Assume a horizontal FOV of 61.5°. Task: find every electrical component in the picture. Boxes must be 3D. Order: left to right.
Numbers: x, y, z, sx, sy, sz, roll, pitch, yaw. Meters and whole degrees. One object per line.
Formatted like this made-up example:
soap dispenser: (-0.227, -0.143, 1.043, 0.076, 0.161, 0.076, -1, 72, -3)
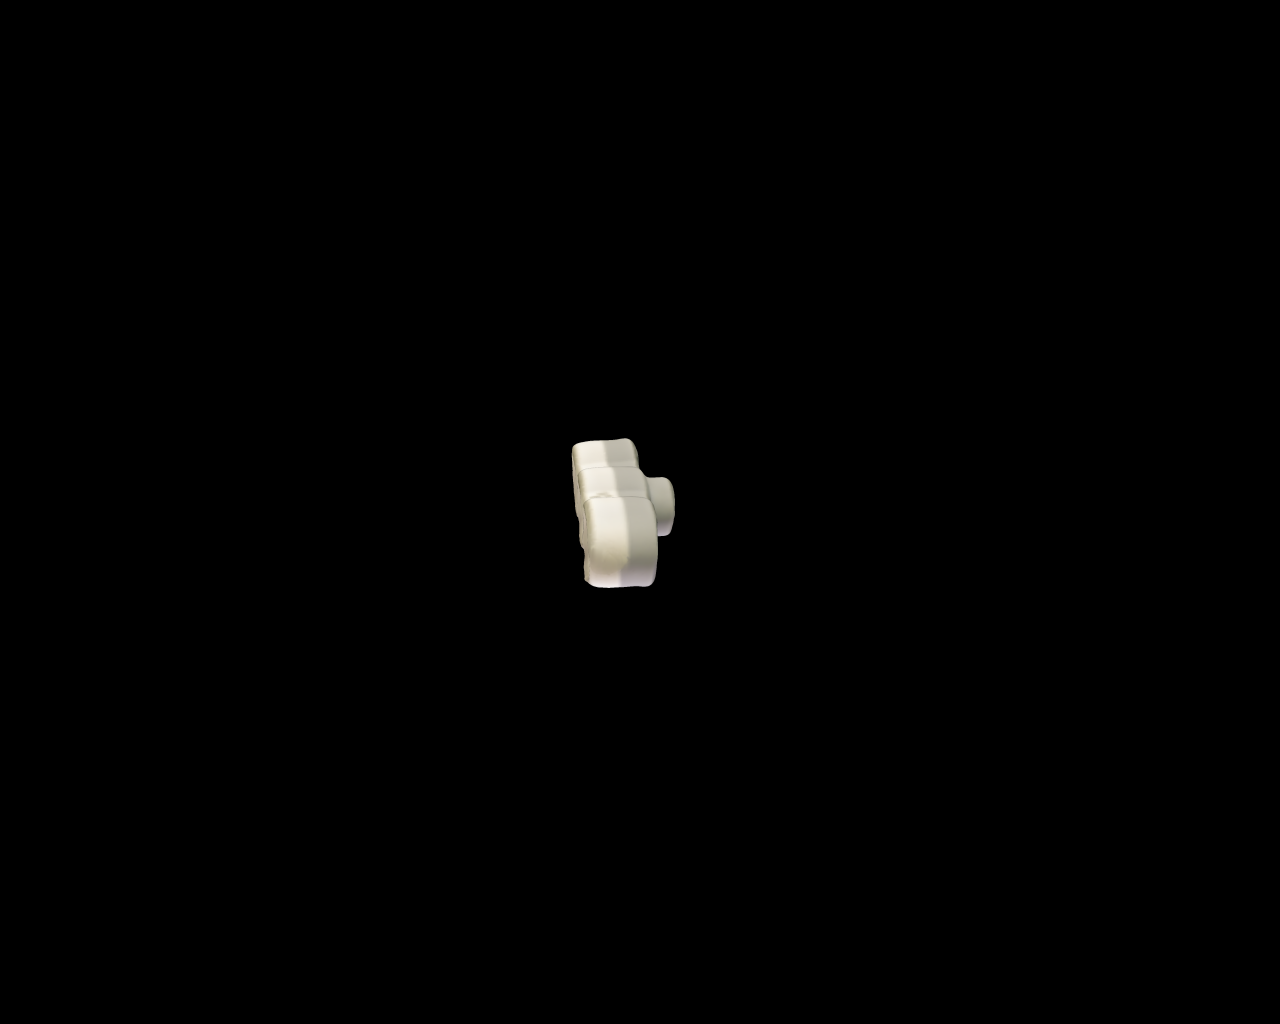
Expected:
electrical component: (0.001, -0.003, 0.650, 0.074, 0.052, 0.138, -3, 26, -7)
